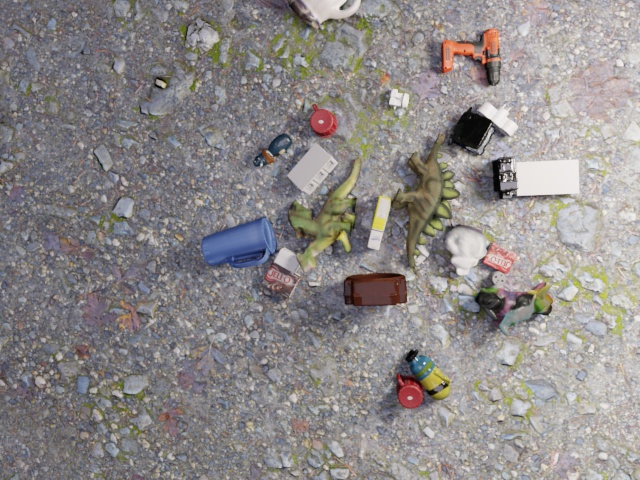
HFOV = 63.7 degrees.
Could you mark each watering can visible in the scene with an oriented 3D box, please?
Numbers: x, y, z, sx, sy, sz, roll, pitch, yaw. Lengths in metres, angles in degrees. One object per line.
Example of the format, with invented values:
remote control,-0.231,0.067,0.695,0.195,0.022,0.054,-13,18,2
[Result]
watering can,-0.023,-0.860,1.719,0.223,0.104,0.348,-42,86,8

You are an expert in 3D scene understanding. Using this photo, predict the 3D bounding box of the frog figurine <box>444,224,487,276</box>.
frog figurine,0.466,0.034,1.666,0.137,0.122,0.160,18,83,-12

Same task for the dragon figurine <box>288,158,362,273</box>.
dragon figurine,0.005,-0.088,1.739,0.243,0.121,0.415,5,76,12
